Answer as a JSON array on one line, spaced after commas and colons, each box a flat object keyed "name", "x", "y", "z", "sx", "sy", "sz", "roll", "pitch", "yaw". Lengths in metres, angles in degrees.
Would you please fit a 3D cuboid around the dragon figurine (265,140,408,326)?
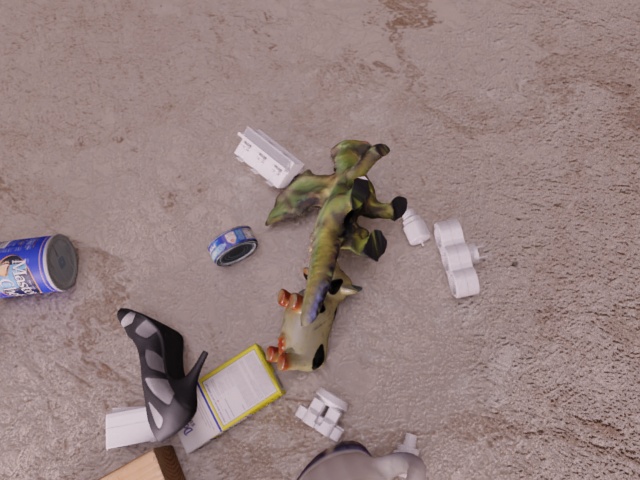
[{"name": "dragon figurine", "x": 0.003, "y": -0.045, "z": 0.892, "sx": 0.242, "sy": 0.120, "sz": 0.417, "roll": 2, "pitch": 48, "yaw": 46}]

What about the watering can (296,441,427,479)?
[{"name": "watering can", "x": -0.009, "y": 0.393, "z": 0.687, "sx": 0.349, "sy": 0.223, "sz": 0.104, "roll": -35, "pitch": 89, "yaw": -8}]
